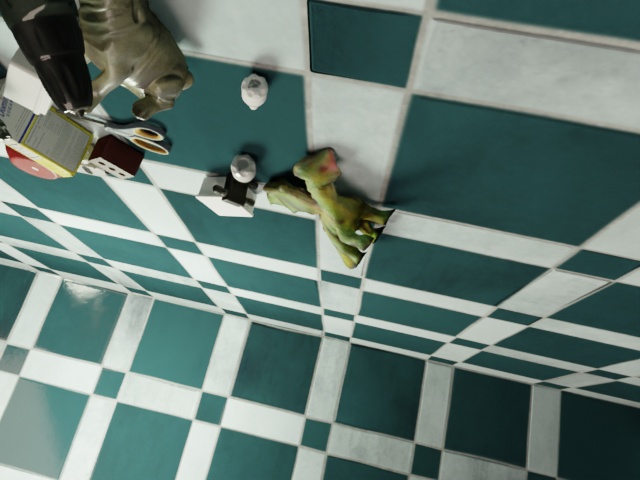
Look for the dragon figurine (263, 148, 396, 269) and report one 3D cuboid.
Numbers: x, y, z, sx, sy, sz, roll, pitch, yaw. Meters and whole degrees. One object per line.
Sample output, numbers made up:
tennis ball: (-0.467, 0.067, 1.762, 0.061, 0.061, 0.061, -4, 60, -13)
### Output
dragon figurine: (0.003, -0.050, 0.996, 0.243, 0.124, 0.403, 31, 158, 4)
